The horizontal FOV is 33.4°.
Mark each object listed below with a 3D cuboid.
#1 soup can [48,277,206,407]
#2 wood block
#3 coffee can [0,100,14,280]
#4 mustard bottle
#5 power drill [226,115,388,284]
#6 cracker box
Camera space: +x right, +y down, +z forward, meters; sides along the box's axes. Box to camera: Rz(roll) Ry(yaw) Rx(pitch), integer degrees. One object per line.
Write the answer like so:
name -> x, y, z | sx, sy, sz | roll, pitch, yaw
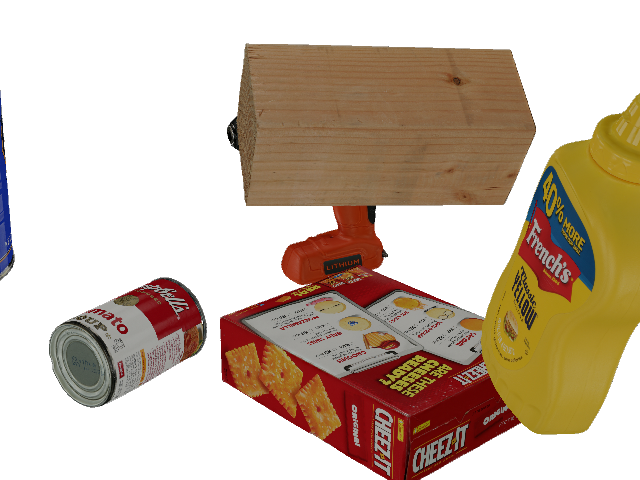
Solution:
soup can -> -0.144, 0.075, 0.803 | 0.069, 0.068, 0.102 | 0, 17, 37
wood block -> 0.045, -0.087, 0.813 | 0.206, 0.091, 0.090 | -1, -37, -11
coffee can -> -0.221, -0.049, 0.572 | 0.103, 0.140, 0.103 | 3, 26, -2
mustard bottle -> 0.137, 0.007, 0.550 | 0.058, 0.192, 0.096 | 2, 42, -13
power drill -> -0.002, -0.053, 1.056 | 0.184, 0.188, 0.057 | -11, 28, -21
cracker box -> 0.047, 0.101, 0.865 | 0.163, 0.072, 0.214 | -19, 29, -39
